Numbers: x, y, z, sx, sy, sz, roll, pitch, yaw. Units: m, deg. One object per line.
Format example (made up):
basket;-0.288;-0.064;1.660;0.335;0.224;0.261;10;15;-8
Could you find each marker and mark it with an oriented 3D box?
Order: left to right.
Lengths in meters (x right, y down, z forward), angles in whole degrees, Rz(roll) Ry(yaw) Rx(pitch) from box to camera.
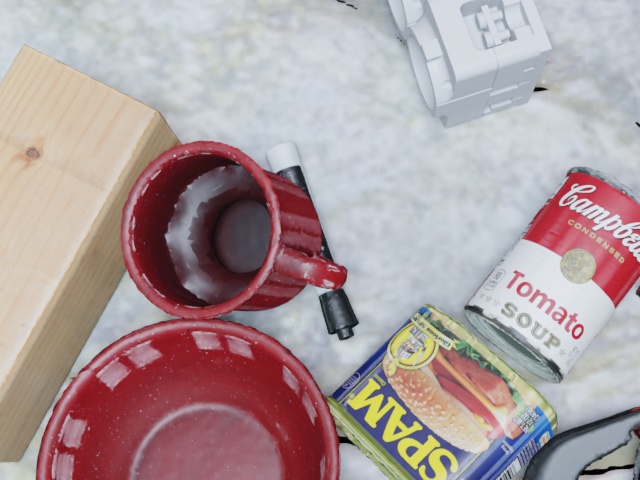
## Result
marker;-0.004;0.001;0.624;0.020;0.020;0.121;-19;78;-1

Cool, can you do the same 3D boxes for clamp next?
clamp;0.139;0.169;0.568;0.120;0.039;0.171;42;95;3

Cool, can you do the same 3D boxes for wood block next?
wood block;-0.167;0.011;0.596;0.091;0.090;0.206;27;81;9

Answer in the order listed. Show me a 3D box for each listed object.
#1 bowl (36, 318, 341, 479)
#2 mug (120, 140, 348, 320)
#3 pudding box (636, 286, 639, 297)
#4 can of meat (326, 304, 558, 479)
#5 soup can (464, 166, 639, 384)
bowl;-0.067;0.126;0.575;0.162;0.055;0.162;-3;67;6
mug;-0.038;0.001;0.582;0.117;0.081;0.093;18;92;22
pudding box;0.233;0.042;0.568;0.113;0.090;0.039;41;80;11
can of meat;0.064;0.095;0.573;0.084;0.057;0.102;-43;59;-9
soup can;0.135;0.019;0.589;0.068;0.068;0.102;38;83;9
